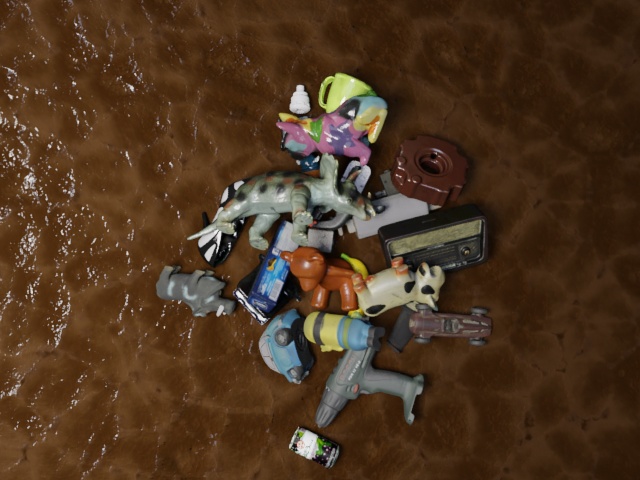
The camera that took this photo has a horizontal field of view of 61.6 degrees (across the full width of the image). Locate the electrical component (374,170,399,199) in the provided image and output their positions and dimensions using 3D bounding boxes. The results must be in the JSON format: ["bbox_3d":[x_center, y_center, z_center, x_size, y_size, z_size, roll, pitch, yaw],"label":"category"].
[{"bbox_3d":[0.167,-0.133,1.256,0.094,0.021,0.063,-22,86,2],"label":"electrical component"}]

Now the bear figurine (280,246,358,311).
[{"bbox_3d":[0.000,0.085,1.159,0.120,0.195,0.132,1,84,28],"label":"bear figurine"}]

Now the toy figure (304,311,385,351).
[{"bbox_3d":[0.049,0.198,1.180,0.180,0.089,0.082,3,48,37],"label":"toy figure"}]

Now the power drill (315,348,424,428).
[{"bbox_3d":[0.118,0.343,1.214,0.207,0.086,0.232,19,85,10],"label":"power drill"}]

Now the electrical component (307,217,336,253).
[{"bbox_3d":[-0.002,-0.002,1.242,0.078,0.045,0.102,1,89,12],"label":"electrical component"}]

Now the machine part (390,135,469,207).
[{"bbox_3d":[0.246,-0.159,1.199,0.179,0.056,0.179,5,54,-7],"label":"machine part"}]

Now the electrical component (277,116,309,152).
[{"bbox_3d":[-0.038,-0.251,1.256,0.119,0.048,0.074,-9,88,1],"label":"electrical component"}]

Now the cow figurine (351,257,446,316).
[{"bbox_3d":[0.176,0.106,1.149,0.195,0.086,0.127,-21,114,1],"label":"cow figurine"}]

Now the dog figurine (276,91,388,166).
[{"bbox_3d":[0.018,-0.251,1.166,0.219,0.108,0.191,15,121,-9],"label":"dog figurine"}]

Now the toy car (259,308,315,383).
[{"bbox_3d":[-0.082,0.242,1.217,0.103,0.109,0.161,-12,99,24],"label":"toy car"}]

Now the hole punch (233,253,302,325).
[{"bbox_3d":[-0.127,0.120,1.233,0.142,0.092,0.116,46,61,6],"label":"hole punch"}]

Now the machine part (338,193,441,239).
[{"bbox_3d":[0.157,-0.061,1.226,0.243,0.079,0.079,-15,87,2],"label":"machine part"}]

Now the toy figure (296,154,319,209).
[{"bbox_3d":[-0.022,-0.126,1.246,0.064,0.058,0.154,0,82,-4],"label":"toy figure"}]

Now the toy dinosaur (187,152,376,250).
[{"bbox_3d":[-0.092,-0.087,1.141,0.405,0.131,0.192,0,53,19],"label":"toy dinosaur"}]

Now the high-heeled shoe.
[{"bbox_3d":[-0.180,-0.045,1.223,0.249,0.086,0.145,-28,66,18],"label":"high-heeled shoe"}]

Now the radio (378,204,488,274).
[{"bbox_3d":[0.253,0.012,1.195,0.230,0.073,0.130,-14,120,2],"label":"radio"}]

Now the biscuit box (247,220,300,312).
[{"bbox_3d":[-0.097,0.057,1.189,0.059,0.063,0.203,27,58,-9],"label":"biscuit box"}]

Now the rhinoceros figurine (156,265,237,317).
[{"bbox_3d":[-0.284,0.120,1.236,0.190,0.073,0.112,15,87,3],"label":"rhinoceros figurine"}]

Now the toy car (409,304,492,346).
[{"bbox_3d":[0.298,0.191,1.206,0.202,0.053,0.089,6,85,-12],"label":"toy car"}]

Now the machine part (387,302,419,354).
[{"bbox_3d":[0.199,0.192,1.233,0.084,0.039,0.139,28,87,-5],"label":"machine part"}]
